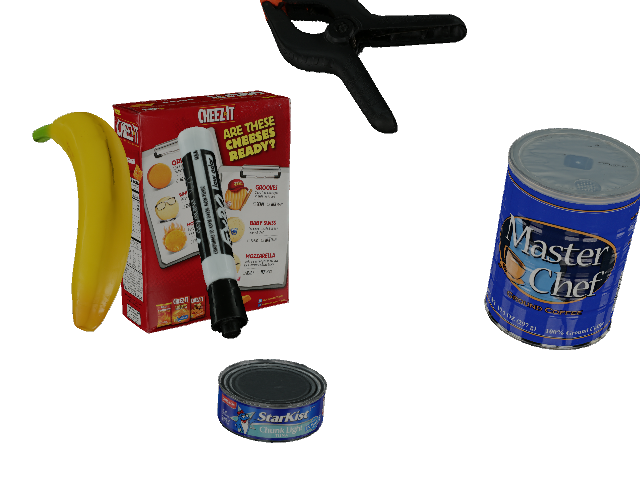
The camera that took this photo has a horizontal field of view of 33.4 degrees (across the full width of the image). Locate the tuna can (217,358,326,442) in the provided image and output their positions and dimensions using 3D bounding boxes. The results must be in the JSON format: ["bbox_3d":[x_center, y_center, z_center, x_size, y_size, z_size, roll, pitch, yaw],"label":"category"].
[{"bbox_3d":[-0.039,0.126,0.843,0.086,0.034,0.086,4,17,-1],"label":"tuna can"}]

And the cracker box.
[{"bbox_3d":[-0.114,-0.032,1.044,0.163,0.214,0.072,-11,19,-33],"label":"cracker box"}]

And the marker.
[{"bbox_3d":[-0.057,-0.005,0.558,0.020,0.121,0.020,-11,-27,-6],"label":"marker"}]

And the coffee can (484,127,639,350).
[{"bbox_3d":[0.187,-0.001,0.825,0.103,0.140,0.103,2,34,-2],"label":"coffee can"}]

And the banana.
[{"bbox_3d":[-0.158,-0.029,0.740,0.037,0.198,0.070,18,-54,-37],"label":"banana"}]

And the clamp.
[{"bbox_3d":[0.031,-0.169,0.877,0.172,0.120,0.039,38,-23,22],"label":"clamp"}]
